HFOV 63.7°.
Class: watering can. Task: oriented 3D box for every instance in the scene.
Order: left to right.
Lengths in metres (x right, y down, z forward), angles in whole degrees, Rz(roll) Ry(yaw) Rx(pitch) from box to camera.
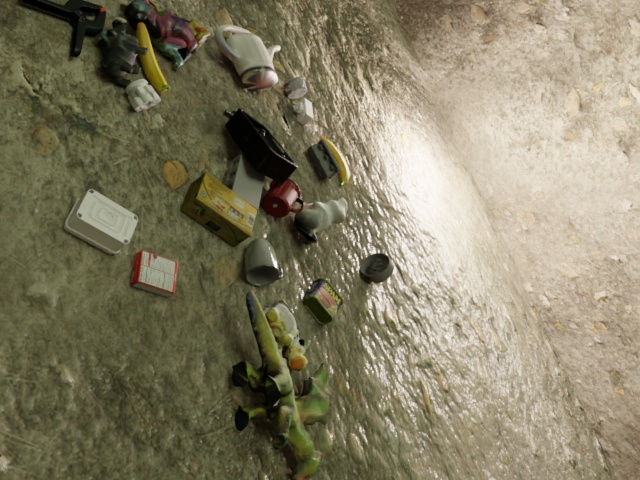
[{"bbox_3d":[-0.204,-0.600,1.704,0.349,0.103,0.226,-11,73,-56],"label":"watering can"}]

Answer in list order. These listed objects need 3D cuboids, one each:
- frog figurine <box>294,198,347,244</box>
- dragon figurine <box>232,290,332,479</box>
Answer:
[{"bbox_3d":[0.005,-0.076,1.502,0.124,0.135,0.160,37,80,19],"label":"frog figurine"},{"bbox_3d":[-0.064,0.321,1.132,0.241,0.121,0.416,20,60,-52],"label":"dragon figurine"}]
